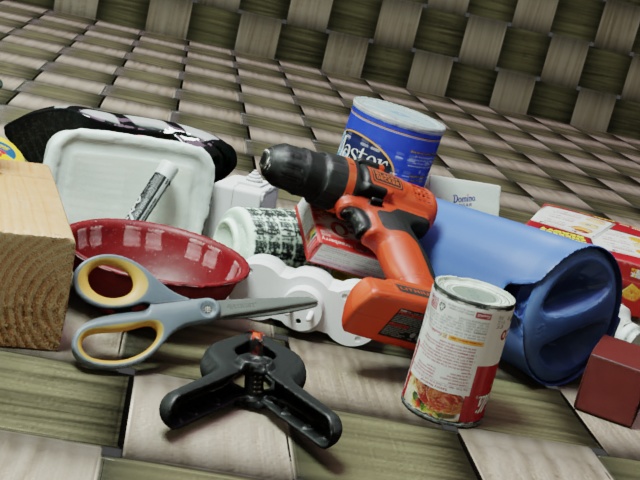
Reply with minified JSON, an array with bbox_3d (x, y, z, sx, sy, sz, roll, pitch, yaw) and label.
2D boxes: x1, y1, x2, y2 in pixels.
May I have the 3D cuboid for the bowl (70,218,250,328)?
[{"bbox_3d":[-0.143,0.033,0.905,0.162,0.055,0.162,12,15,-4],"label":"bowl"}]

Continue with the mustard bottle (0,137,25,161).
[{"bbox_3d":[-0.358,-0.072,1.096,0.096,0.058,0.191,11,14,7],"label":"mustard bottle"}]

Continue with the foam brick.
[{"bbox_3d":[0.261,0.122,0.938,0.051,0.053,0.078,19,17,20],"label":"foam brick"}]

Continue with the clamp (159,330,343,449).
[{"bbox_3d":[-0.039,0.105,0.765,0.120,0.039,0.171,16,15,3],"label":"clamp"}]

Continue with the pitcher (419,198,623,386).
[{"bbox_3d":[0.165,0.038,1.038,0.144,0.149,0.243,-34,35,-23],"label":"pitcher"}]

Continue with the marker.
[{"bbox_3d":[-0.170,-0.022,0.995,0.020,0.121,0.020,26,-20,10],"label":"marker"}]

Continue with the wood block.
[{"bbox_3d":[-0.256,0.003,0.852,0.090,0.090,0.206,6,17,-21],"label":"wood block"}]

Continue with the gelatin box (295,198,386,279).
[{"bbox_3d":[0.025,-0.003,0.994,0.089,0.030,0.073,17,38,-27],"label":"gelatin box"}]

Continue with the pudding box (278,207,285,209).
[{"bbox_3d":[-0.008,0.001,1.172,0.113,0.039,0.090,13,15,7],"label":"pudding box"}]

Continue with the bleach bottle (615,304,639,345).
[{"bbox_3d":[0.249,0.055,1.157,0.102,0.068,0.251,2,22,-41],"label":"bleach bottle"}]

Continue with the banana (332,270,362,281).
[{"bbox_3d":[0.049,0.058,1.029,0.198,0.037,0.069,30,-6,39],"label":"banana"}]

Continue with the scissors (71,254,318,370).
[{"bbox_3d":[-0.102,0.039,0.819,0.201,0.096,0.016,-20,-11,-31],"label":"scissors"}]

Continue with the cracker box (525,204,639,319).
[{"bbox_3d":[0.336,0.022,1.335,0.164,0.072,0.213,17,16,16],"label":"cracker box"}]

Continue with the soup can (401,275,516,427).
[{"bbox_3d":[0.109,0.086,0.840,0.068,0.102,0.068,13,15,-4],"label":"soup can"}]

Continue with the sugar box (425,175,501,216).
[{"bbox_3d":[0.142,-0.039,1.308,0.093,0.048,0.176,8,-7,-15],"label":"sugar box"}]

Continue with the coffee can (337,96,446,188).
[{"bbox_3d":[0.064,-0.071,1.146,0.102,0.140,0.103,17,16,-5],"label":"coffee can"}]

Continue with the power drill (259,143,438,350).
[{"bbox_3d":[0.040,0.000,0.924,0.184,0.057,0.187,15,41,-28],"label":"power drill"}]
